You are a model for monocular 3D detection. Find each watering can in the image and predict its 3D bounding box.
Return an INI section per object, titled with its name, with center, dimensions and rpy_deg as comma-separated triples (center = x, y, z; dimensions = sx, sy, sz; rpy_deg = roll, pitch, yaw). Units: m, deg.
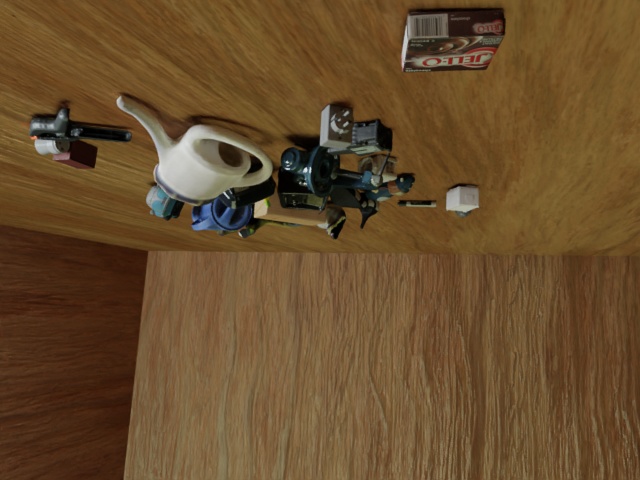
[watering can]
center = -0.267, -0.172, 1.045
dimensions = 0.345, 0.106, 0.221
rpy_deg = 18, 145, -35

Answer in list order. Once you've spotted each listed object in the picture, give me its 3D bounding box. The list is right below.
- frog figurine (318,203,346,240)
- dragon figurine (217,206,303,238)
[frog figurine]
center = 0.005, -0.088, 1.751
dimensions = 0.161, 0.121, 0.137
rpy_deg = 38, -166, 21
[dragon figurine]
center = -0.245, -0.083, 1.904
dimensions = 0.410, 0.121, 0.244
rpy_deg = 5, -171, -2
